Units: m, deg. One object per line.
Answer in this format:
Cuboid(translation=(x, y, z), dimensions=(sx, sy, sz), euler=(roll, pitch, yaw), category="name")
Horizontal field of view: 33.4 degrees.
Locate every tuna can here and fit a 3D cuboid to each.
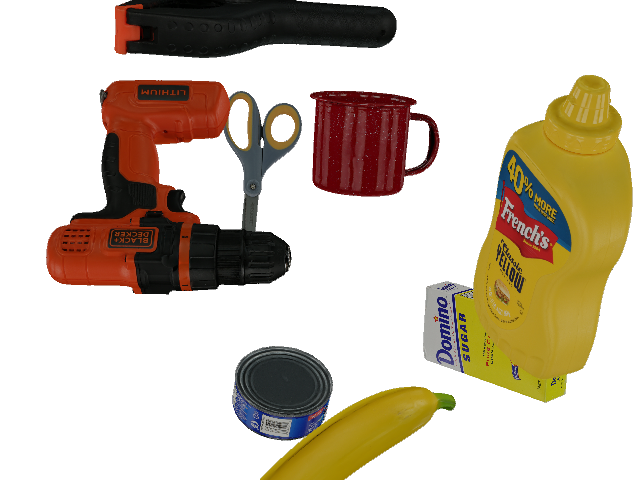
Cuboid(translation=(-0.034, 0.133, 0.933), dimensions=(0.086, 0.034, 0.086), euler=(7, 36, -5), category="tuna can")

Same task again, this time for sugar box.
Cuboid(translation=(0.194, 0.110, 1.199), dimensions=(0.177, 0.093, 0.048), euler=(13, 18, 43), category="sugar box")

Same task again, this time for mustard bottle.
Cuboid(translation=(0.139, -0.013, 0.631), dimensions=(0.058, 0.192, 0.096), euler=(-11, 44, -17), category="mustard bottle")

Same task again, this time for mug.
Cuboid(translation=(0.047, -0.085, 0.940), dimensions=(0.117, 0.081, 0.093), euler=(1, 14, -11), category="mug")

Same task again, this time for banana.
Cuboid(translation=(0.007, 0.153, 0.713), dimensions=(0.197, 0.069, 0.037), euler=(-34, 43, -4), category="banana")

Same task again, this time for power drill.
Cuboid(translation=(-0.114, -0.043, 0.846), dimensions=(0.184, 0.187, 0.057), euler=(1, -37, -1), category="power drill")

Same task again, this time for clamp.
Cuboid(translation=(-0.052, -0.142, 0.665), dimensions=(0.171, 0.039, 0.120), euler=(-6, 22, -27), category="clamp")

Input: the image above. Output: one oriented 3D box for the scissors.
Cuboid(translation=(-0.057, -0.068, 1.166), dimensions=(0.096, 0.202, 0.016), euler=(-10, -8, -12), category="scissors")
